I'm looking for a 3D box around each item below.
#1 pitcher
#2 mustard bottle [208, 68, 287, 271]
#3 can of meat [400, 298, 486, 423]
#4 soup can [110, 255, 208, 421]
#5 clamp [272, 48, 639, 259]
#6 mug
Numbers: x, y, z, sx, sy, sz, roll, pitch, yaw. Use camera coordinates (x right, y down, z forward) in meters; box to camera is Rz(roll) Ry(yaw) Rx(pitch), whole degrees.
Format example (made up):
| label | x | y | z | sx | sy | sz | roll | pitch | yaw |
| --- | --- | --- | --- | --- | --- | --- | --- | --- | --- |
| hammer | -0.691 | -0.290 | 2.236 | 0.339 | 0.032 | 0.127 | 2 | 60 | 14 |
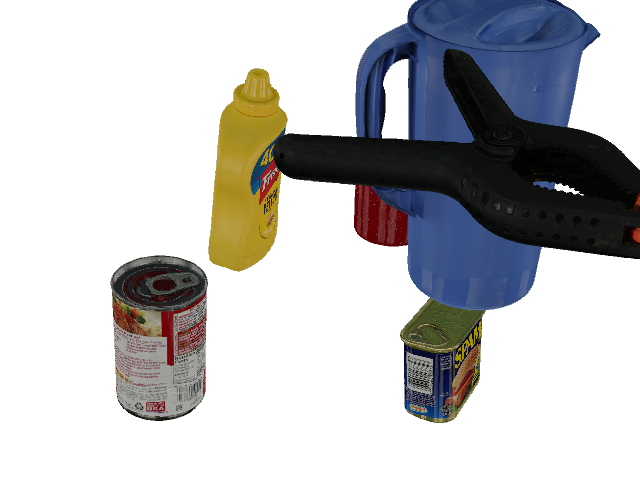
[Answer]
| label | x | y | z | sx | sy | sz | roll | pitch | yaw |
| --- | --- | --- | --- | --- | --- | --- | --- | --- | --- |
| pitcher | 0.119 | -0.068 | 0.844 | 0.149 | 0.243 | 0.144 | 17 | 35 | 23 |
| mustard bottle | -0.065 | -0.071 | 0.991 | 0.058 | 0.192 | 0.096 | 19 | 38 | 14 |
| can of meat | 0.116 | 0.111 | 1.011 | 0.058 | 0.084 | 0.101 | 11 | 29 | 26 |
| soup can | -0.116 | 0.072 | 0.777 | 0.068 | 0.102 | 0.068 | 3 | 31 | -2 |
| clamp | 0.088 | -0.041 | 0.587 | 0.164 | 0.036 | 0.210 | -27 | 43 | -29 |
| mug | 0.091 | -0.047 | 1.183 | 0.117 | 0.081 | 0.093 | -4 | 29 | -11 |
